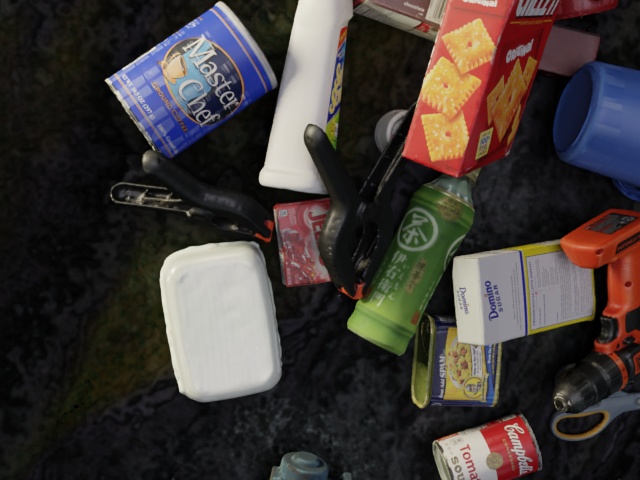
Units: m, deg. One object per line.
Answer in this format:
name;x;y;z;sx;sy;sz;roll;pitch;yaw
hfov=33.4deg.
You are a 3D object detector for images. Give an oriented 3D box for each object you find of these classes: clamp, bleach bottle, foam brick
clamp;0.034;-0.036;1.073;0.164;0.036;0.210;-8;118;-42
bleach bottle;-0.006;-0.175;1.088;0.068;0.102;0.251;9;94;11
clamp;-0.121;-0.042;1.079;0.171;0.120;0.039;15;73;-14
foam brick;0.253;-0.202;1.152;0.078;0.053;0.051;11;93;-9

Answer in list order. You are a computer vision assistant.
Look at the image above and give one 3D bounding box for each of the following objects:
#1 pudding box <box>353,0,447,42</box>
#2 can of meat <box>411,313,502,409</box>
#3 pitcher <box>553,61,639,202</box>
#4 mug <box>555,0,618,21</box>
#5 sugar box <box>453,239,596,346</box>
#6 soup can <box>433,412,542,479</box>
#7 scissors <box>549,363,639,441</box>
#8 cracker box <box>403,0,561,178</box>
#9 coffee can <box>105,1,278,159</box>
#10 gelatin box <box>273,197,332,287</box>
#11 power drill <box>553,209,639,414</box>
pudding box;0.093;-0.241;1.105;0.113;0.090;0.039;19;93;-11
can of meat;0.149;0.131;1.160;0.084;0.057;0.102;3;94;-11
pitcher;0.370;-0.099;1.122;0.242;0.145;0.149;14;102;-10
mug;0.273;-0.278;1.120;0.093;0.117;0.081;-14;102;-13
sugar box;0.219;0.052;1.136;0.175;0.048;0.093;-7;95;-33
soup can;0.182;0.236;1.168;0.102;0.068;0.068;-18;97;-6
scissors;0.350;0.167;1.215;0.201;0.016;0.096;-19;98;-7
cracker box;0.169;-0.180;1.053;0.072;0.164;0.214;25;112;21
coffee can;-0.128;-0.157;1.070;0.140;0.103;0.103;-35;99;-5
gelatin box;-0.008;0.001;1.138;0.073;0.030;0.089;-8;96;-9
power drill;0.304;0.074;1.134;0.184;0.057;0.187;-29;118;-34
